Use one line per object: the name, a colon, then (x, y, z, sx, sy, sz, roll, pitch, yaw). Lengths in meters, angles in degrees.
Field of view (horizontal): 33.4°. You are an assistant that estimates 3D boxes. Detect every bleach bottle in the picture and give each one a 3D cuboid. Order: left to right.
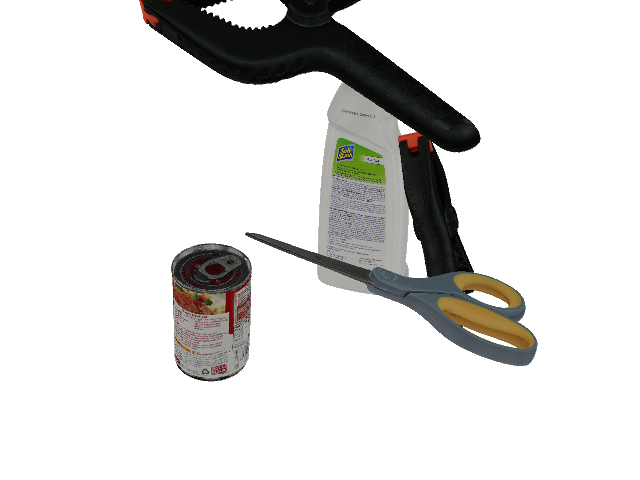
bleach bottle: (0.052, -0.066, 1.107, 0.102, 0.251, 0.068, 10, 31, 9)

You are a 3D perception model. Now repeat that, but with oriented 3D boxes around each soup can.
soup can: (-0.094, 0.063, 0.926, 0.068, 0.102, 0.068, 3, 35, -2)

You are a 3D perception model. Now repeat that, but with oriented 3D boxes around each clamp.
clamp: (-0.001, -0.124, 0.626, 0.210, 0.164, 0.036, -2, -24, -2)
clamp: (0.099, -0.006, 0.915, 0.039, 0.171, 0.120, -17, 20, 13)

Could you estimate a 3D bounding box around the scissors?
scissors: (0.056, 0.024, 0.719, 0.202, 0.016, 0.096, 27, 29, 14)
